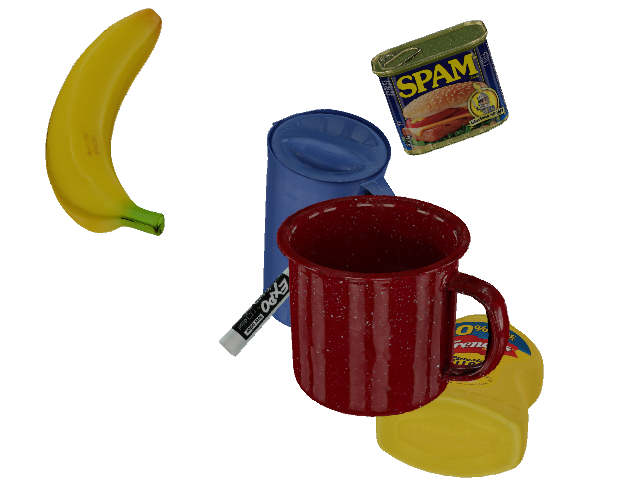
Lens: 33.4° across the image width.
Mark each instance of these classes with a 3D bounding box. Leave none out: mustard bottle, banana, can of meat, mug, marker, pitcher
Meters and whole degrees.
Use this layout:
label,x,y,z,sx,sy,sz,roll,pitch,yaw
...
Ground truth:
label,x,y,z,sx,sy,sz,roll,pitch,yaw
mustard bottle,0.108,0.098,0.758,0.096,0.058,0.191,3,18,18
banana,-0.129,-0.070,0.642,0.069,0.198,0.037,-2,-40,-8
can of meat,0.105,-0.131,0.924,0.102,0.084,0.057,-18,26,9
mug,0.037,0.035,0.522,0.117,0.081,0.093,12,29,26
marker,-0.038,0.047,0.900,0.020,0.121,0.020,39,-15,12
pitcher,0.004,-0.010,1.197,0.145,0.243,0.149,5,40,-3
